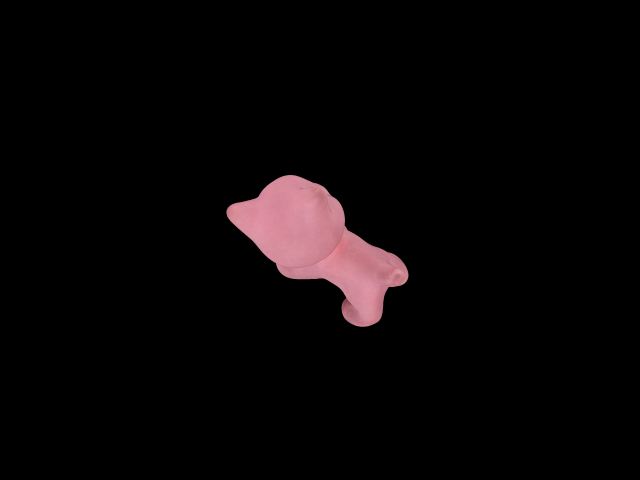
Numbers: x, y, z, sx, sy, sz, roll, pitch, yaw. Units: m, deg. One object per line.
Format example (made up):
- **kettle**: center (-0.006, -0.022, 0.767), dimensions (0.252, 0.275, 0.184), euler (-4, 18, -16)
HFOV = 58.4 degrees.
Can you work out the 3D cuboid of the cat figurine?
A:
- **cat figurine**: center (0.004, 0.001, 0.400), dimensions (0.127, 0.118, 0.067), euler (31, 79, 7)
